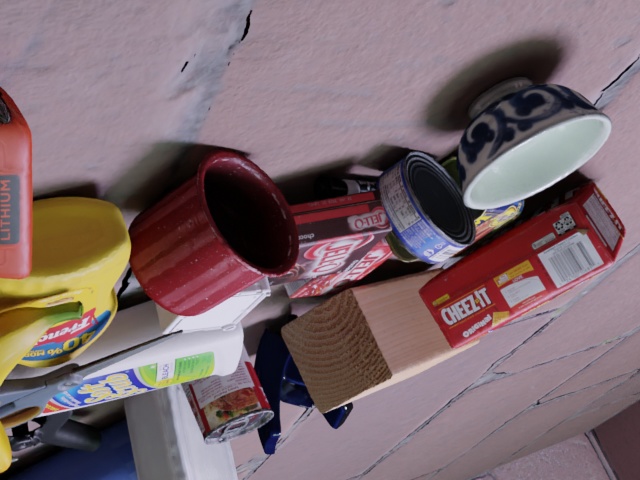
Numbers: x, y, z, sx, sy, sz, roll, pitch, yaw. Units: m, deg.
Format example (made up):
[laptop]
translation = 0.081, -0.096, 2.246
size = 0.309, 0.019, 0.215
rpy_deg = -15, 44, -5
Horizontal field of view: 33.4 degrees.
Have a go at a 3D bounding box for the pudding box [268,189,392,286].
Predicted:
[pudding box]
translation = -0.006, 0.001, 0.826
size = 0.090, 0.039, 0.114
rpy_deg = -9, 167, -18

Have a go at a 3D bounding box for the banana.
[banana]
translation = -0.214, 0.101, 0.694
size = 0.069, 0.037, 0.198
rpy_deg = 16, 135, -20

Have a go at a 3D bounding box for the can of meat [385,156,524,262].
[can of meat]
translation = 0.115, -0.025, 0.915
size = 0.102, 0.057, 0.083
rpy_deg = -36, 160, 29

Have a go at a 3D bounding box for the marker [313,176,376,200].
[marker]
translation = 0.036, -0.038, 0.843
size = 0.020, 0.020, 0.120
rpy_deg = -38, 156, 32

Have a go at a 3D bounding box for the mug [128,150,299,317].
[mug]
translation = -0.071, -0.006, 0.720
size = 0.082, 0.093, 0.117
rpy_deg = -31, -164, 30

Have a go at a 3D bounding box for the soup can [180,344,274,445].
[soup can]
translation = -0.093, 0.128, 0.982
size = 0.068, 0.102, 0.068
rpy_deg = -22, 159, -9

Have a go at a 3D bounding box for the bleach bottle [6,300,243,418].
[bleach bottle]
translation = -0.192, 0.104, 0.871
size = 0.250, 0.068, 0.103
rpy_deg = -16, 157, -18

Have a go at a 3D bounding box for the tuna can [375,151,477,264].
[tuna can]
translation = 0.082, -0.025, 0.832
size = 0.034, 0.086, 0.086
rpy_deg = -35, 158, 29

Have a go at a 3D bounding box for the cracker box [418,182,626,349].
[cracker box]
translation = 0.199, 0.018, 1.020
size = 0.164, 0.072, 0.213
rpy_deg = -32, 177, 20

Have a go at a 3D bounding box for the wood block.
[wood block]
translation = 0.064, 0.094, 1.050
size = 0.090, 0.091, 0.205
rpy_deg = -32, 168, 28

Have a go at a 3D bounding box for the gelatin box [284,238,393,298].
[gelatin box]
translation = 0.019, 0.018, 0.943
size = 0.073, 0.030, 0.089
rpy_deg = -2, 151, -48

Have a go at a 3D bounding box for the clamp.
[clamp]
translation = -0.284, 0.177, 0.977
size = 0.164, 0.036, 0.210
rpy_deg = -17, 156, -17

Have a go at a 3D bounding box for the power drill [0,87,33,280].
[power drill]
translation = -0.232, 0.001, 0.499
size = 0.187, 0.057, 0.185
rpy_deg = -15, 134, -34

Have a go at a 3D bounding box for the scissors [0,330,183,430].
[scissors]
translation = -0.196, 0.097, 0.745
size = 0.202, 0.016, 0.096
rpy_deg = -30, 152, 32

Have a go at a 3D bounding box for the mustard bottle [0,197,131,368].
[mustard bottle]
translation = -0.186, 0.041, 0.726
size = 0.096, 0.058, 0.192
rpy_deg = -15, 158, -23

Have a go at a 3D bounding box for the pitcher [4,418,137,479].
[pitcher]
translation = -0.263, 0.292, 1.141
size = 0.243, 0.149, 0.145
rpy_deg = -30, 159, 5
